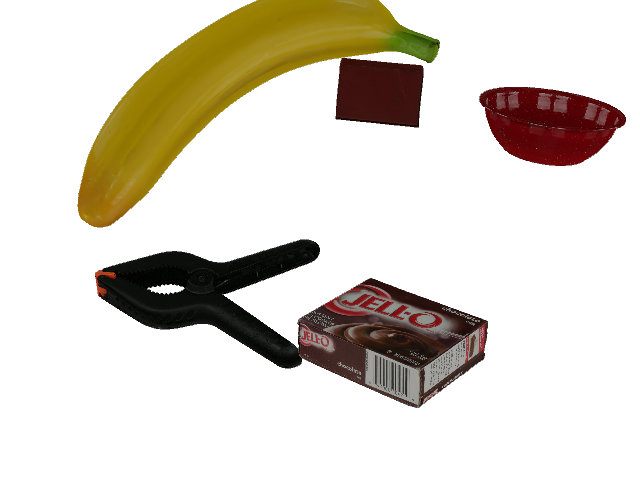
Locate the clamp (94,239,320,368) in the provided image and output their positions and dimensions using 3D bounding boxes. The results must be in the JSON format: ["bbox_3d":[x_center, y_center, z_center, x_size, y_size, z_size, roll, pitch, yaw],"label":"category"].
[{"bbox_3d":[-0.104,0.054,0.981,0.210,0.036,0.164,1,38,-1],"label":"clamp"}]

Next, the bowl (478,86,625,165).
[{"bbox_3d":[0.253,-0.124,1.188,0.162,0.055,0.162,5,23,-2],"label":"bowl"}]

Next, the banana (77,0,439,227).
[{"bbox_3d":[-0.039,-0.077,0.513,0.197,0.070,0.037,-30,-34,-16],"label":"banana"}]

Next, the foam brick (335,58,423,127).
[{"bbox_3d":[0.054,-0.135,0.975,0.078,0.051,0.053,6,16,3],"label":"foam brick"}]

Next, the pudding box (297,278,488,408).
[{"bbox_3d":[0.053,0.073,0.791,0.114,0.039,0.089,22,33,34],"label":"pudding box"}]
